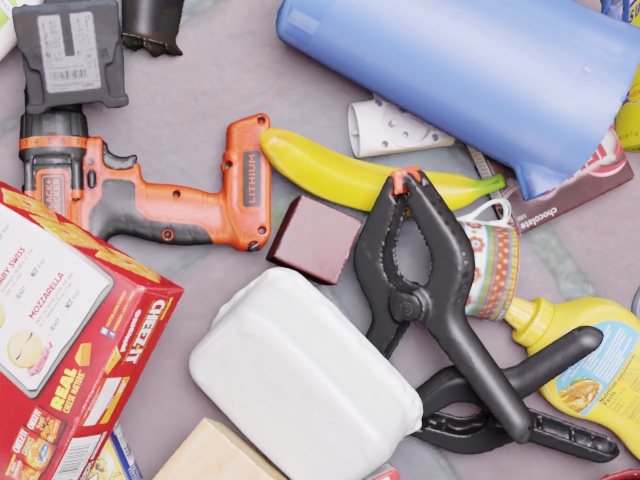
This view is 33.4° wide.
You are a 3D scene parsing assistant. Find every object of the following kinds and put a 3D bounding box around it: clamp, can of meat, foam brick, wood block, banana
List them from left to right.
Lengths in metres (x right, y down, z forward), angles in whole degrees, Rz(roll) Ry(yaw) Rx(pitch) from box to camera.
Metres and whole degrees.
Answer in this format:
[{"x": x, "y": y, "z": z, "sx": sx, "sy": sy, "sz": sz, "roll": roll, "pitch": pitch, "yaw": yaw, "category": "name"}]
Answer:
[{"x": -0.187, "y": 0.173, "z": 0.792, "sx": 0.102, "sy": 0.057, "sz": 0.084, "roll": -23, "pitch": 94, "yaw": -7, "category": "can of meat"}, {"x": -0.109, "y": 0.240, "z": 0.773, "sx": 0.090, "sy": 0.091, "sz": 0.206, "roll": 38, "pitch": 84, "yaw": 15, "category": "wood block"}, {"x": -0.005, "y": 0.001, "z": 0.810, "sx": 0.051, "sy": 0.078, "sz": 0.053, "roll": 25, "pitch": 85, "yaw": -6, "category": "foam brick"}, {"x": 0.040, "y": -0.050, "z": 0.818, "sx": 0.197, "sy": 0.070, "sz": 0.037, "roll": 8, "pitch": 52, "yaw": -19, "category": "banana"}, {"x": 0.081, "y": 0.052, "z": 0.785, "sx": 0.165, "sy": 0.036, "sz": 0.210, "roll": 6, "pitch": 102, "yaw": 29, "category": "clamp"}, {"x": 0.144, "y": 0.119, "z": 0.819, "sx": 0.171, "sy": 0.039, "sz": 0.120, "roll": -1, "pitch": 111, "yaw": 7, "category": "clamp"}]

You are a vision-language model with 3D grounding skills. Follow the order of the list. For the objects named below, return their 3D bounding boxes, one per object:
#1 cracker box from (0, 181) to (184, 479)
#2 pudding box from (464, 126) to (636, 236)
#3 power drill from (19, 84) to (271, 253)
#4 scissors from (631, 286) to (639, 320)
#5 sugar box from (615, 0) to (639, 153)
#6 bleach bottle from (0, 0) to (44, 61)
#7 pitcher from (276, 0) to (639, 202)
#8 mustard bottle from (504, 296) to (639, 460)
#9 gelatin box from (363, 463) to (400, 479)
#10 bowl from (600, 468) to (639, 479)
[{"x": -0.223, "y": 0.055, "z": 0.734, "sx": 0.214, "sy": 0.072, "sz": 0.164, "roll": 28, "pitch": 95, "yaw": 18, "category": "cracker box"}, {"x": 0.183, "y": -0.066, "z": 0.857, "sx": 0.113, "sy": 0.039, "sz": 0.090, "roll": -26, "pitch": 92, "yaw": -8, "category": "pudding box"}, {"x": -0.131, "y": -0.058, "z": 0.806, "sx": 0.187, "sy": 0.057, "sz": 0.184, "roll": -1, "pitch": 89, "yaw": -6, "category": "power drill"}, {"x": 0.292, "y": -0.001, "z": 0.883, "sx": 0.096, "sy": 0.016, "sz": 0.202, "roll": -12, "pitch": 90, "yaw": -8, "category": "scissors"}, {"x": 0.275, "y": -0.161, "z": 0.845, "sx": 0.048, "sy": 0.093, "sz": 0.176, "roll": 3, "pitch": 88, "yaw": -9, "category": "sugar box"}, {"x": -0.259, "y": -0.159, "z": 0.773, "sx": 0.250, "sy": 0.068, "sz": 0.102, "roll": -38, "pitch": 115, "yaw": -7, "category": "bleach bottle"}, {"x": 0.101, "y": -0.152, "z": 0.770, "sx": 0.243, "sy": 0.149, "sz": 0.145, "roll": 26, "pitch": 125, "yaw": -2, "category": "pitcher"}, {"x": 0.226, "y": 0.101, "z": 0.849, "sx": 0.191, "sy": 0.058, "sz": 0.096, "roll": 32, "pitch": 99, "yaw": -6, "category": "mustard bottle"}, {"x": 0.031, "y": 0.227, "z": 0.835, "sx": 0.089, "sy": 0.030, "sz": 0.073, "roll": -23, "pitch": 94, "yaw": -7, "category": "gelatin box"}, {"x": 0.246, "y": 0.258, "z": 0.850, "sx": 0.162, "sy": 0.055, "sz": 0.162, "roll": 0, "pitch": 89, "yaw": -8, "category": "bowl"}]
